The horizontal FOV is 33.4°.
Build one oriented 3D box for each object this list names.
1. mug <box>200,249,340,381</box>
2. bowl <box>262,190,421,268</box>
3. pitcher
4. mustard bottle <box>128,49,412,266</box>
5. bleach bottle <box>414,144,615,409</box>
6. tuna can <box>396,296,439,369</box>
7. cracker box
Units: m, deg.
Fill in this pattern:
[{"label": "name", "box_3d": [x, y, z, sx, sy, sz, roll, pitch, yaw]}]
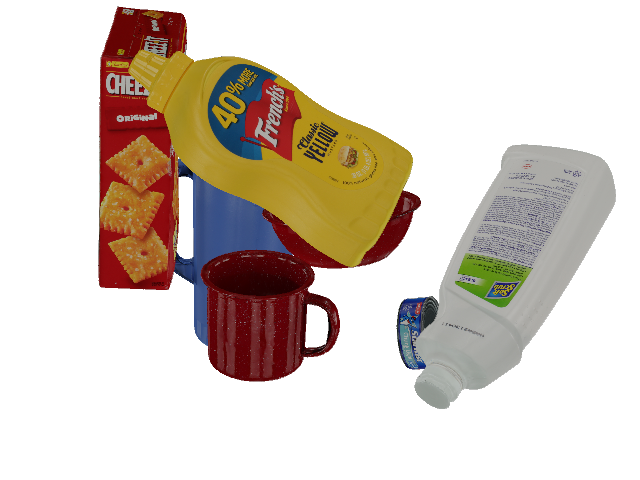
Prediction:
[{"label": "mug", "box_3d": [-0.041, 0.065, 0.879, 0.117, 0.081, 0.093, 8, 24, 12]}, {"label": "bowl", "box_3d": [0.023, -0.010, 1.084, 0.162, 0.055, 0.162, -5, 15, 1]}, {"label": "pitcher", "box_3d": [-0.103, 0.008, 1.277, 0.149, 0.243, 0.144, 21, 27, 31]}, {"label": "mustard bottle", "box_3d": [-0.038, -0.067, 0.694, 0.191, 0.096, 0.058, 30, -39, -4]}, {"label": "bleach bottle", "box_3d": [0.139, 0.027, 0.836, 0.103, 0.068, 0.250, 10, 48, 37]}, {"label": "tuna can", "box_3d": [0.119, 0.109, 1.260, 0.034, 0.086, 0.086, -5, -2, 23]}, {"label": "cracker box", "box_3d": [-0.161, -0.086, 0.971, 0.072, 0.214, 0.164, 3, 26, -8]}]
